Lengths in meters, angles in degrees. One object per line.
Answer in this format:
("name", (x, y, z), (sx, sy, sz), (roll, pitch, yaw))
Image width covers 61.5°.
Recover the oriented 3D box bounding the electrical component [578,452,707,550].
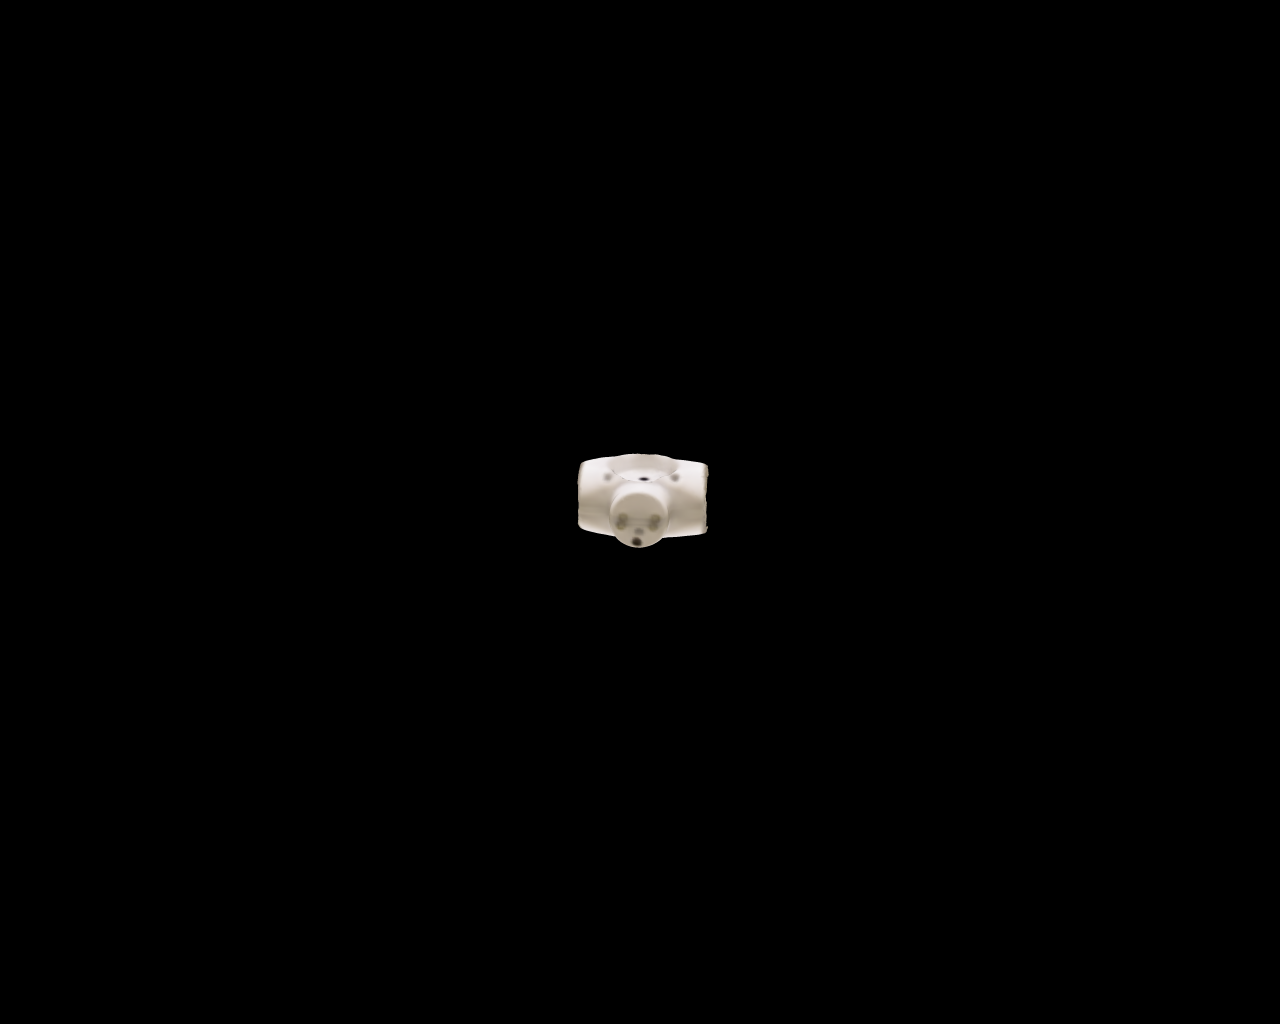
("electrical component", (0.001, -0.003, 0.650), (0.077, 0.044, 0.079), (2, 24, 5))
